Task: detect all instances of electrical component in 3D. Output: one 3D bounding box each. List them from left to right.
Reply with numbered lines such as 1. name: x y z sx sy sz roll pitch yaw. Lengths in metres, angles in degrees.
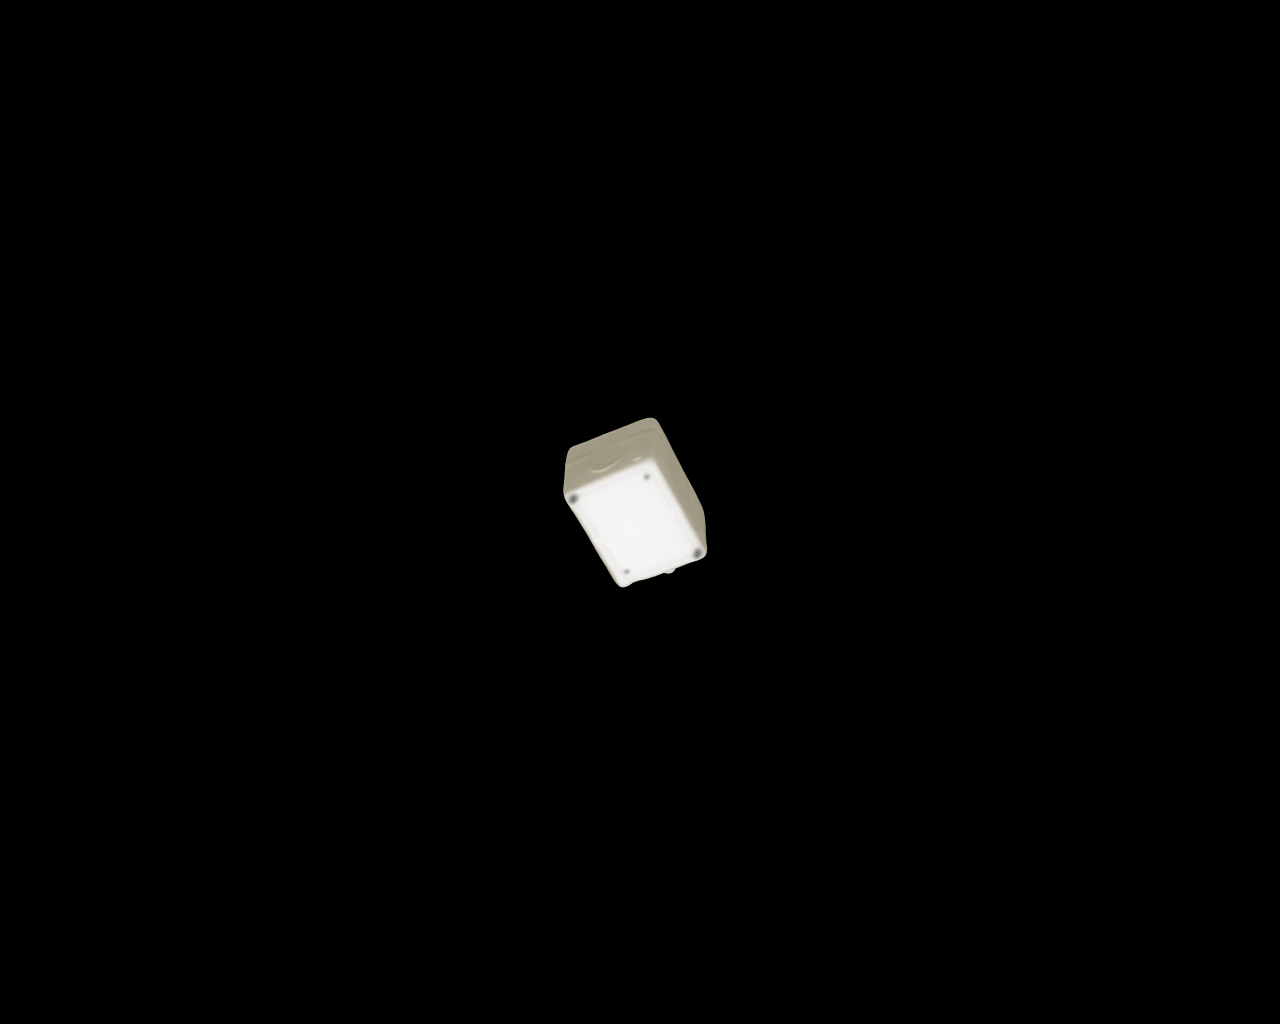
1. electrical component: 0.001 -0.003 0.650 0.062 0.096 0.061 -21 32 14
